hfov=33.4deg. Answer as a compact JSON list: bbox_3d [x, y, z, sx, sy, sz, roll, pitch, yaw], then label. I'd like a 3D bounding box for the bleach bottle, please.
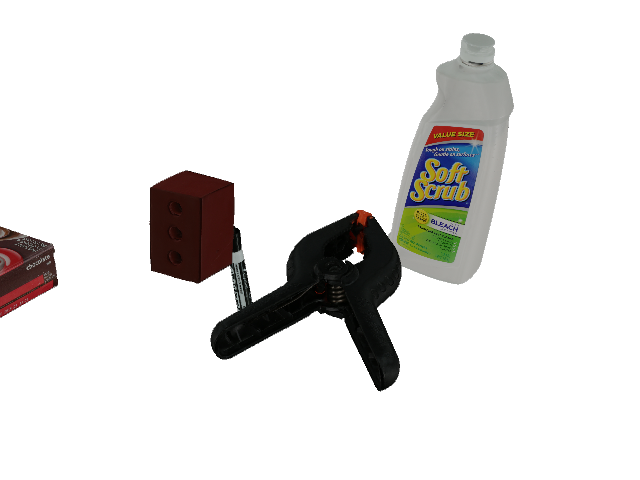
[{"bbox_3d":[0.125,-0.081,1.026,0.103,0.251,0.068,22,40,22],"label":"bleach bottle"}]

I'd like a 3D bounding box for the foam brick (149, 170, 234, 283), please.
[{"bbox_3d":[-0.108,-0.012,0.903,0.053,0.078,0.051,14,23,27],"label":"foam brick"}]

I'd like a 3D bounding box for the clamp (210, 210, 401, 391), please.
[{"bbox_3d":[0.017,0.037,0.710,0.120,0.039,0.171,20,41,17],"label":"clamp"}]

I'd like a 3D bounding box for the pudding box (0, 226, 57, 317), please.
[{"bbox_3d":[-0.257,0.021,0.751,0.114,0.039,0.089,14,29,30],"label":"pudding box"}]

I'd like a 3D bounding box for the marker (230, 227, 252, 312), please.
[{"bbox_3d":[-0.092,0.037,1.210,0.020,0.121,0.020,-6,30,3],"label":"marker"}]
